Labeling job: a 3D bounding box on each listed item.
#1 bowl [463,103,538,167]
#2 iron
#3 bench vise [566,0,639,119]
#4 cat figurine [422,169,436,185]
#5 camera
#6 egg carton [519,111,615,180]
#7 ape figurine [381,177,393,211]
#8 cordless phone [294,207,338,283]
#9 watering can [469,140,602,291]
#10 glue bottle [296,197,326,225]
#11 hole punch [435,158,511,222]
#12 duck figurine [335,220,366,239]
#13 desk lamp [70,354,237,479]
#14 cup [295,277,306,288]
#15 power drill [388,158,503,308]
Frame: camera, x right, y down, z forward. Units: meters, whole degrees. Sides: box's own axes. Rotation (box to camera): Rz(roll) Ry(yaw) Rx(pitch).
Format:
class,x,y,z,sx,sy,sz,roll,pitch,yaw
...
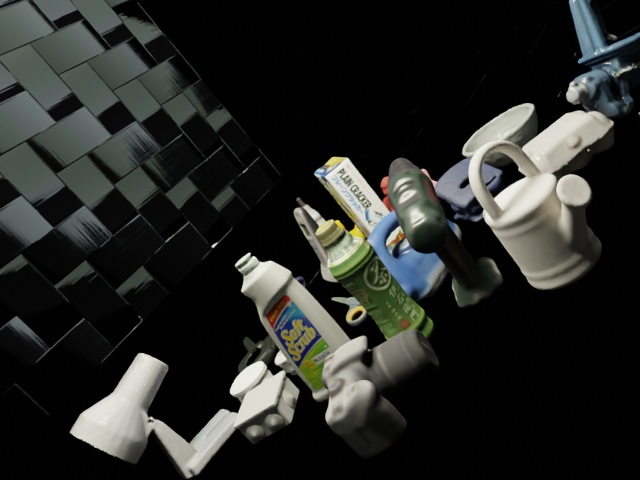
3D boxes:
class,x,y,z,sx,sy,sz,roll,pitch,yaw
bowl,0.381,-0.201,1.175,0.167,0.075,0.167,-37,13,11
iron,0.149,0.006,0.984,0.118,0.141,0.259,-24,21,49
bench vise,0.489,-0.331,0.987,0.121,0.220,0.208,-23,21,51
cat figurine,0.214,-0.104,1.220,0.067,0.118,0.128,-26,19,45
camera,0.076,0.173,0.723,0.136,0.101,0.143,-36,14,16
egg carton,0.408,-0.153,0.956,0.150,0.069,0.107,-38,13,6
ape figurine,0.182,-0.114,1.399,0.076,0.092,0.077,-45,14,-22
cordless phone,0.012,0.005,1.271,0.094,0.185,0.147,-44,14,-19
watering can,0.262,-0.042,0.712,0.172,0.194,0.101,-24,20,49
glue bottle,-0.005,-0.043,1.501,0.037,0.173,0.078,-42,14,-11
hole punch,0.284,-0.097,1.063,0.109,0.091,0.101,-42,13,-8
duck figurine,0.057,-0.010,1.415,0.104,0.086,0.077,-41,13,-4
desk lamp,-0.282,0.315,0.990,0.203,0.214,0.117,-47,15,-28
cup,-0.056,0.143,1.198,0.118,0.095,0.091,-45,14,-20
power drill,0.172,-0.012,0.834,0.075,0.208,0.229,-36,14,15
